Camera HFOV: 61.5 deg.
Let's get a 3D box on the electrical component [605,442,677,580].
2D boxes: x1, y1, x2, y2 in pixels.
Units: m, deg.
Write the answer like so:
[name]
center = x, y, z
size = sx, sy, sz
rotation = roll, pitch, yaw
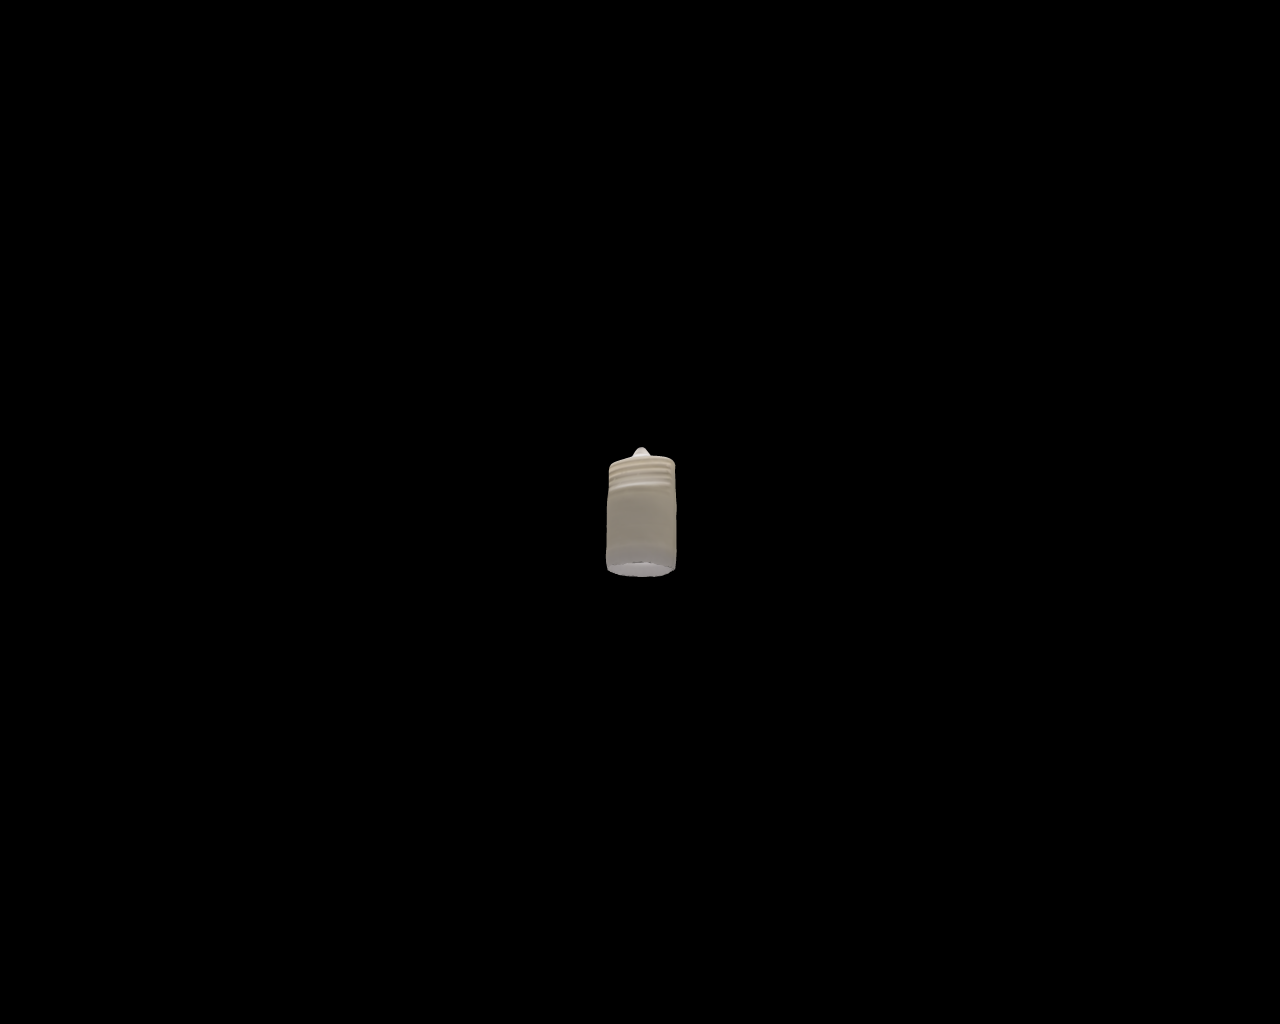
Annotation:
[electrical component]
center = 0.001, -0.003, 0.650
size = 0.043, 0.081, 0.043
rotation = 0, -16, 0
